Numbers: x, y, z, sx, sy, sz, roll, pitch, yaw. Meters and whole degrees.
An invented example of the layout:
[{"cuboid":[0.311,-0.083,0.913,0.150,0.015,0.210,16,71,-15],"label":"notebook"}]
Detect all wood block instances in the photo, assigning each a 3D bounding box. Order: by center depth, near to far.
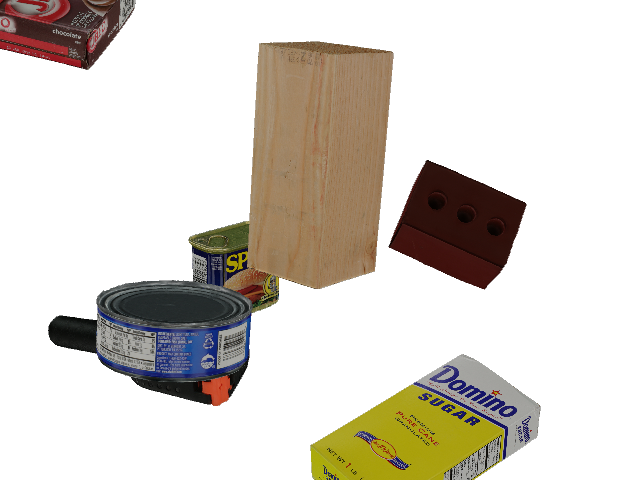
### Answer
[{"cuboid":[-0.002,-0.073,0.972,0.090,0.206,0.090,16,19,36],"label":"wood block"}]

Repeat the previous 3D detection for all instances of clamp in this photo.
[{"cuboid":[-0.107,0.081,0.849,0.164,0.036,0.210,-11,16,-30],"label":"clamp"}]

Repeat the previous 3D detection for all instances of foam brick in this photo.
[{"cuboid":[0.095,-0.010,0.743,0.078,0.053,0.051,23,-22,1],"label":"foam brick"}]

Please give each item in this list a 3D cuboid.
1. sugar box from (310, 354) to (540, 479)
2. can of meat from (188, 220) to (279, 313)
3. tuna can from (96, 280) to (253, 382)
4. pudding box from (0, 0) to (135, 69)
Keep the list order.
[{"cuboid":[0.088,0.165,0.882,0.176,0.048,0.093,-29,43,-28],"label":"sugar box"},{"cuboid":[-0.090,0.033,1.142,0.101,0.084,0.058,-17,26,-42],"label":"can of meat"},{"cuboid":[-0.081,0.049,0.592,0.086,0.034,0.086,4,12,-1],"label":"tuna can"},{"cuboid":[-0.200,-0.180,0.818,0.090,0.039,0.113,14,37,3],"label":"pudding box"}]
